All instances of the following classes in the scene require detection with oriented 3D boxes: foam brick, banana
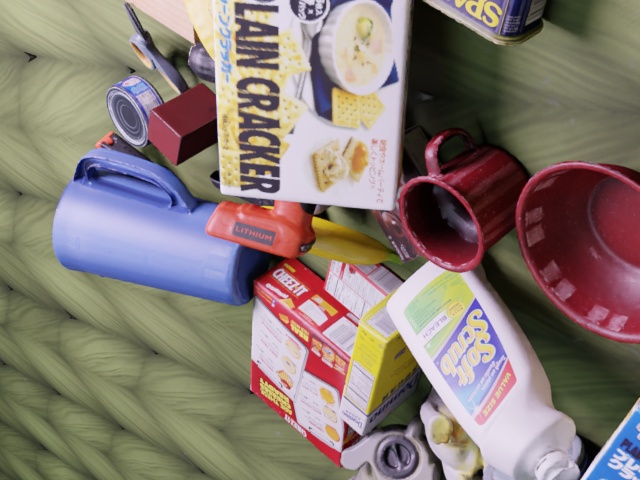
[{"bbox_3d":[-0.148,-0.131,1.207,0.053,0.078,0.051,44,145,17],"label":"foam brick"},{"bbox_3d":[-0.011,-0.003,1.114,0.198,0.037,0.069,17,169,27],"label":"banana"}]

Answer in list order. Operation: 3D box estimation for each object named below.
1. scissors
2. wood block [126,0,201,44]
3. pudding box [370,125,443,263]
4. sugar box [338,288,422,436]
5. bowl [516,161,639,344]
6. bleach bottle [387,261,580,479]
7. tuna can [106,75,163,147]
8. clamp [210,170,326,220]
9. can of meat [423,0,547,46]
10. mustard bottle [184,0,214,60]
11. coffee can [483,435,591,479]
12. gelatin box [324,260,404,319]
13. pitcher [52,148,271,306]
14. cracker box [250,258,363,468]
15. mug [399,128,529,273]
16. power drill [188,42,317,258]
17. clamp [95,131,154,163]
[{"bbox_3d":[-0.179,-0.205,1.168,0.096,0.016,0.202,45,174,-7],"label":"scissors"},{"bbox_3d":[-0.162,-0.290,1.068,0.206,0.090,0.090,35,143,29],"label":"wood block"},{"bbox_3d":[0.086,-0.042,1.013,0.113,0.039,0.090,57,147,-4],"label":"pudding box"},{"bbox_3d":[0.074,0.126,1.132,0.048,0.093,0.176,38,144,26],"label":"sugar box"},{"bbox_3d":[0.235,0.000,0.840,0.162,0.055,0.162,33,142,31],"label":"bowl"},{"bbox_3d":[0.151,0.114,0.923,0.068,0.102,0.251,43,-171,-40],"label":"bleach bottle"},{"bbox_3d":[-0.228,-0.159,1.326,0.086,0.033,0.086,34,142,31],"label":"tuna can"},{"bbox_3d":[-0.050,-0.057,1.180,0.171,0.039,0.120,38,147,14],"label":"clamp"},{"bbox_3d":[0.127,-0.208,0.795,0.102,0.057,0.084,38,142,26],"label":"can of meat"},{"bbox_3d":[-0.026,-0.229,0.927,0.192,0.058,0.096,-27,85,28],"label":"mustard bottle"},{"bbox_3d":[0.234,0.273,1.044,0.103,0.102,0.140,-7,113,55],"label":"coffee can"},{"bbox_3d":[0.048,0.050,1.156,0.089,0.030,0.073,40,146,21],"label":"gelatin box"},{"bbox_3d":[-0.186,-0.009,1.269,0.243,0.145,0.149,14,173,19],"label":"pitcher"},{"bbox_3d":[-0.004,0.147,1.274,0.164,0.072,0.214,37,144,28],"label":"cracker box"},{"bbox_3d":[0.125,-0.042,0.923,0.093,0.081,0.117,1,120,52],"label":"mug"},{"bbox_3d":[-0.054,-0.088,1.024,0.184,0.057,0.188,17,106,10],"label":"power drill"},{"bbox_3d":[-0.205,-0.051,1.371,0.165,0.036,0.210,-7,124,52],"label":"clamp"}]
